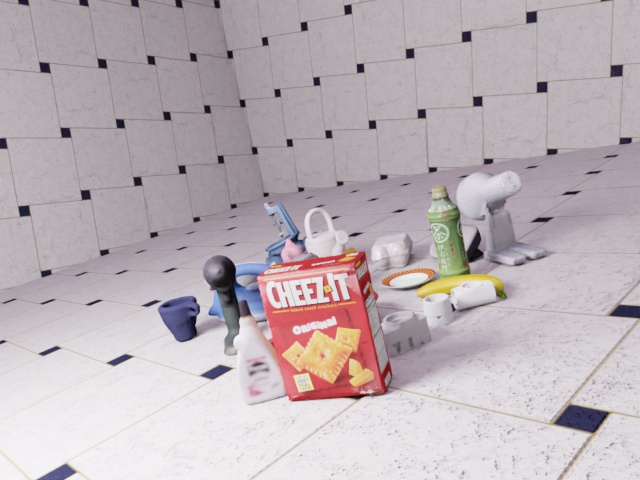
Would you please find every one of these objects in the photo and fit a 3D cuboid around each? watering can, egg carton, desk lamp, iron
[{"bbox_3d":[0.016,0.005,1.587,0.172,0.194,0.101,-6,14,32],"label":"watering can"},{"bbox_3d":[0.198,0.030,1.569,0.107,0.069,0.150,-10,12,16],"label":"egg carton"},{"bbox_3d":[0.434,-0.064,1.383,0.118,0.214,0.203,-17,12,-15],"label":"desk lamp"},{"bbox_3d":[-0.146,0.114,1.378,0.257,0.141,0.119,-10,12,18],"label":"iron"}]

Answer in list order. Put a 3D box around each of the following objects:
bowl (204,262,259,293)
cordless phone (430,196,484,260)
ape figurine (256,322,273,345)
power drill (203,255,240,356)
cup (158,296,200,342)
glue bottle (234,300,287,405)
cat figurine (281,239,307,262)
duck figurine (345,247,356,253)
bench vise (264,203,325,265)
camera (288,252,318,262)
[{"bbox_3d":[-0.238,0.121,1.621,0.167,0.075,0.167,-13,11,3],"label":"bowl"},{"bbox_3d":[0.334,-0.039,1.452,0.094,0.185,0.147,-19,13,-25],"label":"cordless phone"},{"bbox_3d":[-0.124,0.195,1.086,0.077,0.092,0.076,-6,13,32],"label":"ape figurine"},{"bbox_3d":[-0.191,0.127,1.197,0.076,0.208,0.229,-15,12,-10],"label":"power drill"},{"bbox_3d":[-0.313,0.187,1.335,0.117,0.095,0.092,-5,14,36],"label":"cup"},{"bbox_3d":[-0.107,0.179,0.933,0.078,0.173,0.037,-15,12,-6],"label":"glue bottle"},{"bbox_3d":[-0.063,0.048,1.666,0.067,0.118,0.128,-3,15,42],"label":"cat figurine"},{"bbox_3d":[0.057,0.027,1.710,0.104,0.086,0.078,-6,14,33],"label":"duck figurine"},{"bbox_3d":[-0.083,-0.021,1.766,0.207,0.220,0.121,-14,11,-2],"label":"bench vise"},{"bbox_3d":[-0.063,0.095,1.478,0.142,0.101,0.137,-4,15,39],"label":"camera"}]
